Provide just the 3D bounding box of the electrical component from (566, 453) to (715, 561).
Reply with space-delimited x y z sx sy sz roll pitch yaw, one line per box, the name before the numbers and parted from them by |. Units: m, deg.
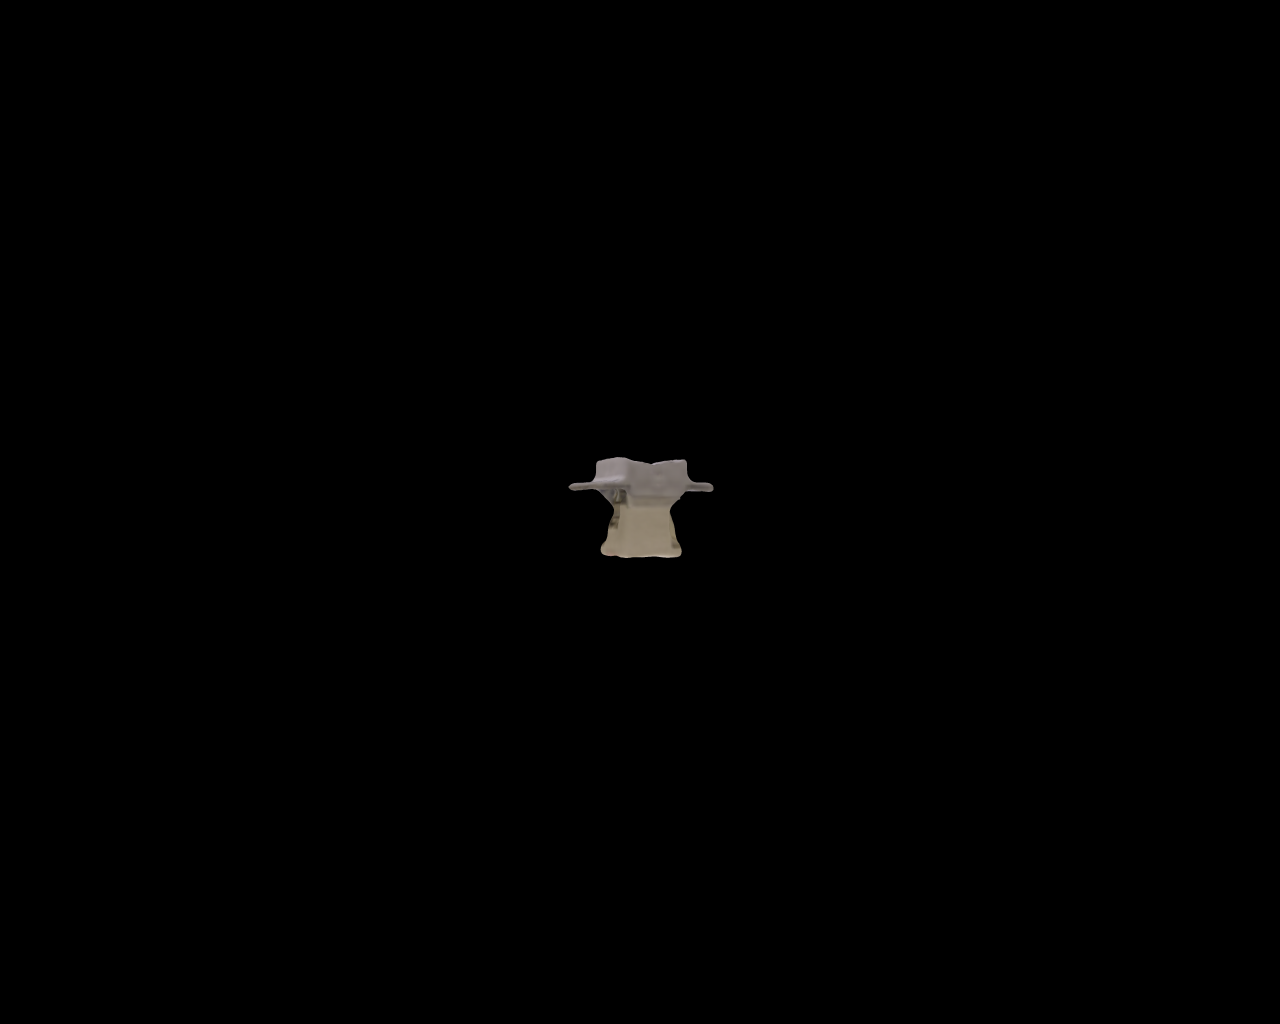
electrical component | 0.001 -0.003 0.650 0.081 0.063 0.042 0 0 -28
